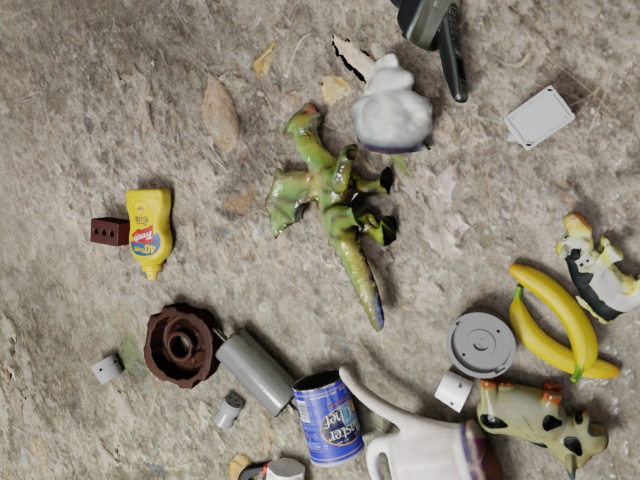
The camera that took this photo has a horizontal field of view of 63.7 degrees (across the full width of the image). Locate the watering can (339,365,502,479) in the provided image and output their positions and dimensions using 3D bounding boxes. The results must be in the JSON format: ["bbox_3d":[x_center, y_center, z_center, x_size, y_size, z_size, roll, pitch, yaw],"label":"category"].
[{"bbox_3d":[0.175,0.355,0.873,0.223,0.105,0.346,-19,97,22],"label":"watering can"}]

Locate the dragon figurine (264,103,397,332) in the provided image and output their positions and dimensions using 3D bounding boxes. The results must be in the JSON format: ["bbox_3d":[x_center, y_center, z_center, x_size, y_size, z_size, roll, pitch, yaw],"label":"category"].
[{"bbox_3d":[0.003,-0.047,0.933,0.242,0.122,0.409,1,94,39],"label":"dragon figurine"}]

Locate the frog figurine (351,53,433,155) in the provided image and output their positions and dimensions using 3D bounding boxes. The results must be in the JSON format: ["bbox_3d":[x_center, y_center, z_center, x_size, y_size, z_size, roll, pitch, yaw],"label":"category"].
[{"bbox_3d":[0.119,-0.223,0.844,0.138,0.124,0.157,13,113,39],"label":"frog figurine"}]
